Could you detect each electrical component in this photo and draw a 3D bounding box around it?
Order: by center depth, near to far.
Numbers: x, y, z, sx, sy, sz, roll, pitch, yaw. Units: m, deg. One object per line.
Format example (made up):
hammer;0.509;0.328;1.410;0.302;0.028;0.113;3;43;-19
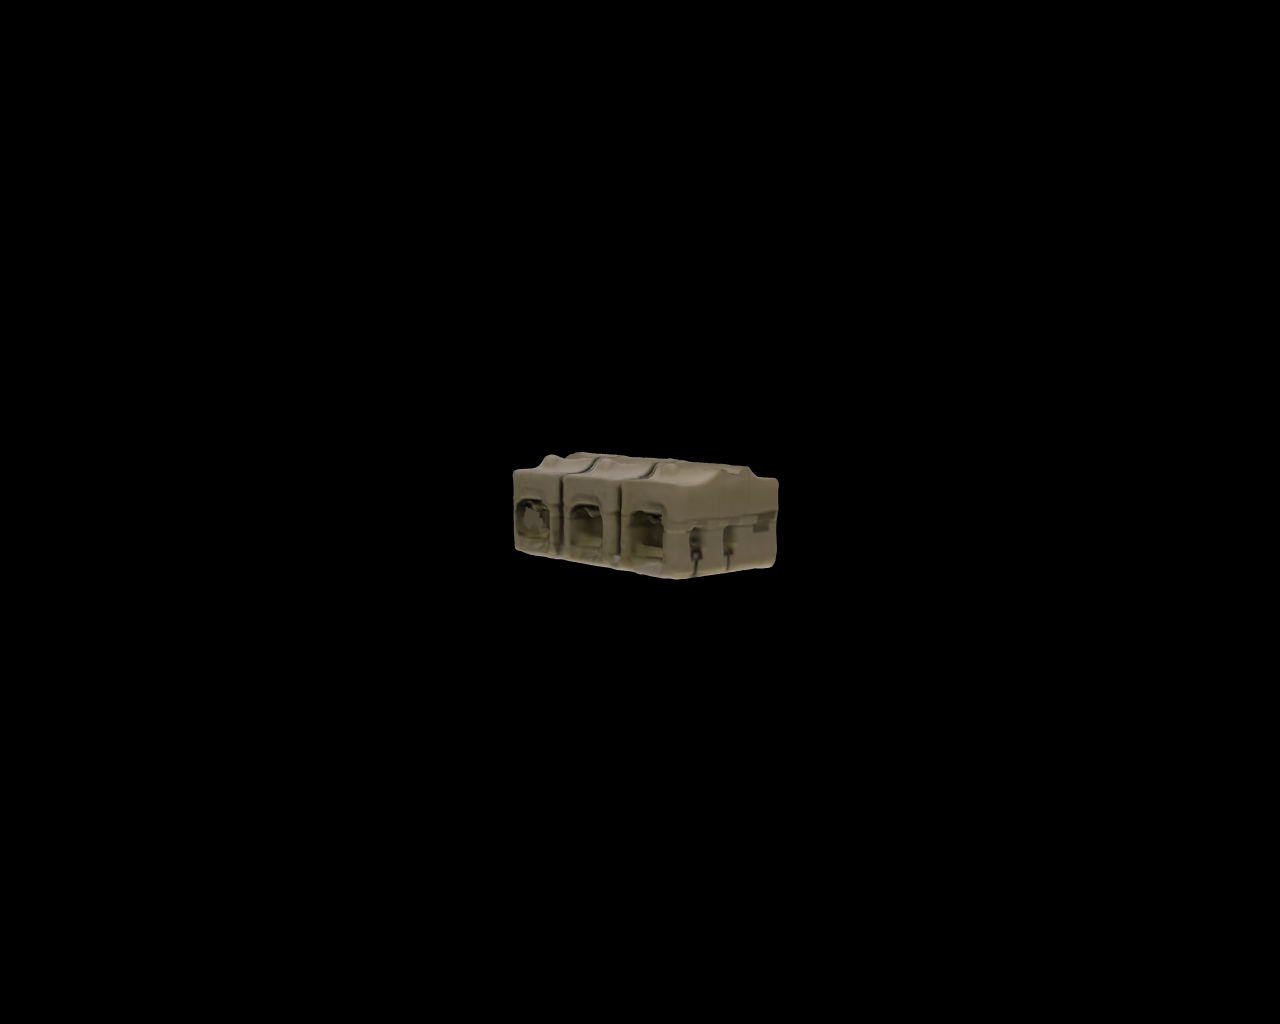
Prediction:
electrical component;0.001;-0.003;0.650;0.090;0.061;0.150;-6;9;-43
